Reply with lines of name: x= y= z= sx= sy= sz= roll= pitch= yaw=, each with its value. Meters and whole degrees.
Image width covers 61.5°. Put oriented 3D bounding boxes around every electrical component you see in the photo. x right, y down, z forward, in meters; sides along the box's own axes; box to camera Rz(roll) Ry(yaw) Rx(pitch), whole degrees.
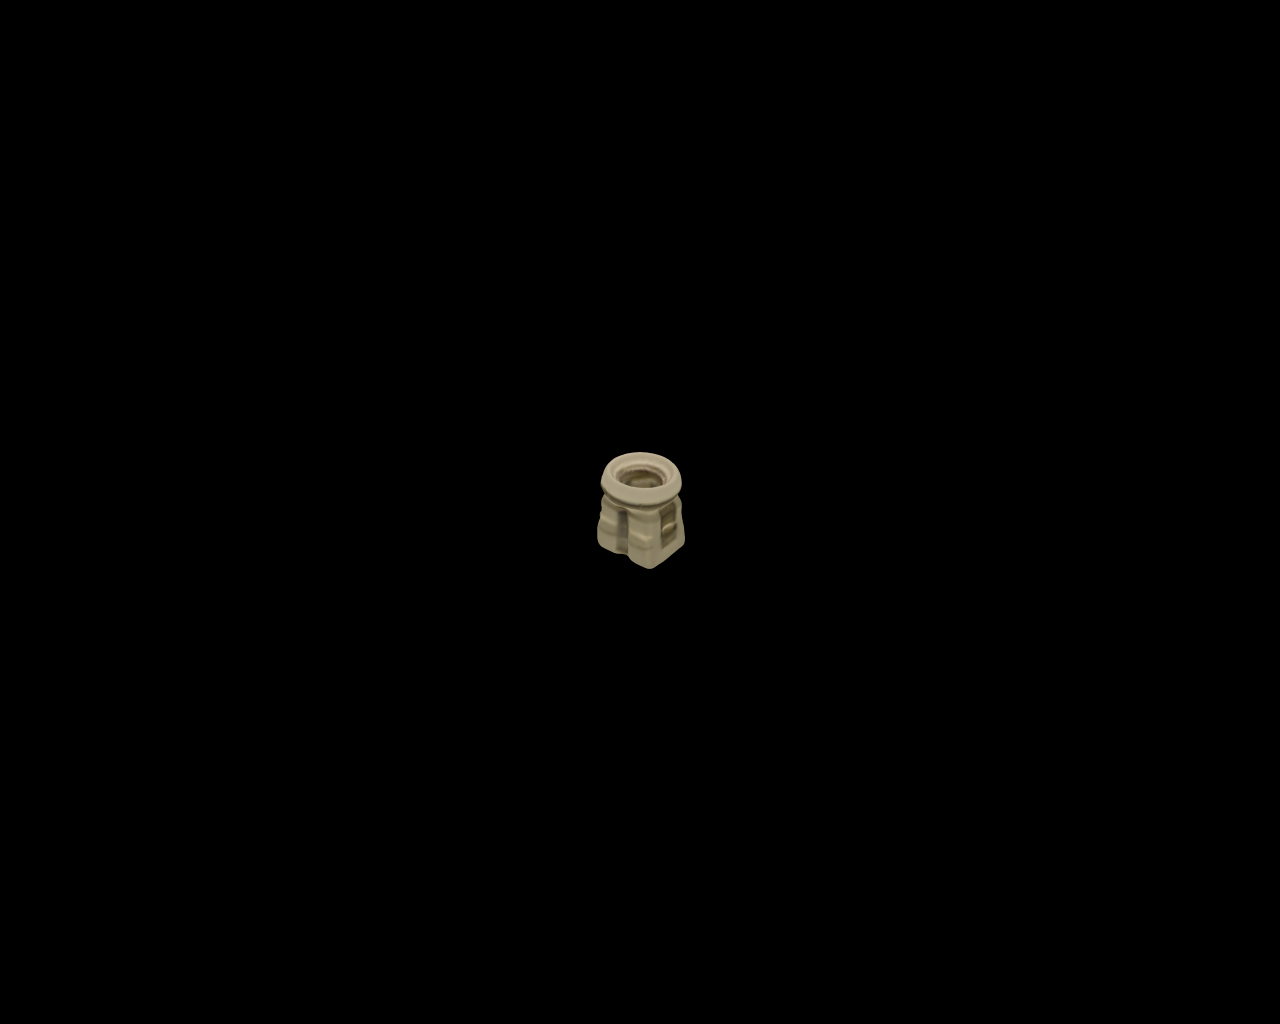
electrical component: x=0.001 y=-0.003 z=0.650 sx=0.066 sy=0.055 sz=0.048 roll=24 pitch=41 yaw=31
